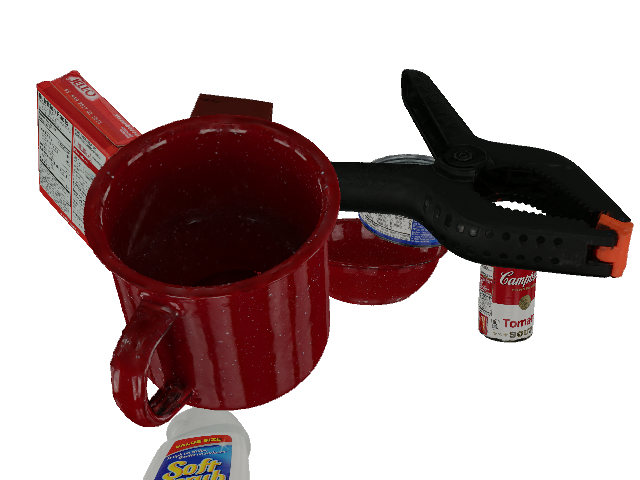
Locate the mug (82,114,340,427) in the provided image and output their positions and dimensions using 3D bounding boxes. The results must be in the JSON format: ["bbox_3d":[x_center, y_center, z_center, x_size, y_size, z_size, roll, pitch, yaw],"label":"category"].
[{"bbox_3d":[-0.042,0.020,0.406,0.093,0.117,0.081,15,-40,16],"label":"mug"}]

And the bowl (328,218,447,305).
[{"bbox_3d":[0.049,0.025,1.090,0.162,0.055,0.162,1,17,-1],"label":"bowl"}]

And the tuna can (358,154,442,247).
[{"bbox_3d":[0.071,-0.030,0.791,0.086,0.034,0.086,3,32,-2],"label":"tuna can"}]

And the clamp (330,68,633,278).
[{"bbox_3d":[0.067,-0.029,0.584,0.164,0.036,0.210,-29,44,-31],"label":"clamp"}]

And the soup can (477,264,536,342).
[{"bbox_3d":[0.227,0.065,1.298,0.068,0.102,0.068,0,19,0],"label":"soup can"}]

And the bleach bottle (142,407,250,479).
[{"bbox_3d":[-0.110,0.210,0.889,0.102,0.068,0.251,-2,24,-1],"label":"bleach bottle"}]

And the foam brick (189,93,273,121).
[{"bbox_3d":[-0.089,-0.109,1.065,0.078,0.051,0.053,8,35,2],"label":"foam brick"}]

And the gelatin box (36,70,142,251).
[{"bbox_3d":[-0.135,-0.044,0.629,0.030,0.089,0.073,-28,58,-34],"label":"gelatin box"}]
